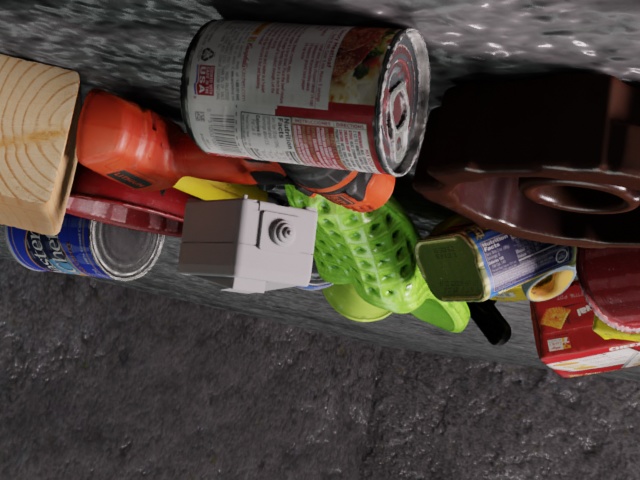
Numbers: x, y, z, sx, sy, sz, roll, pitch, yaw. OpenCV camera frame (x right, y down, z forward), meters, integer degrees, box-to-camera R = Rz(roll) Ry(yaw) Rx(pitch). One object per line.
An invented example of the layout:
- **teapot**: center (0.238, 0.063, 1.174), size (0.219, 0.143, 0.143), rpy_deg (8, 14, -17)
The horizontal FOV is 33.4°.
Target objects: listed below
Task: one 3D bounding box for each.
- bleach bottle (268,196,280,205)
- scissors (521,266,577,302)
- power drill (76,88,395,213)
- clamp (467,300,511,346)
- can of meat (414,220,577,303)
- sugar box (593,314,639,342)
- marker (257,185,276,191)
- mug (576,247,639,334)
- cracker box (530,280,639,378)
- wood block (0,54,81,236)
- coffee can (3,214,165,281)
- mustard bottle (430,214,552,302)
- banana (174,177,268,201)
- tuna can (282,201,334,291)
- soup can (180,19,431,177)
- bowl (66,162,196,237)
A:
- **bleach bottle**: center (-0.057, 0.001, 1.126), size (0.103, 0.068, 0.250), rpy_deg (9, 175, 16)
- **scissors**: center (0.217, 0.002, 0.847), size (0.096, 0.016, 0.202), rpy_deg (-11, 157, -13)
- **power drill**: center (-0.057, -0.059, 0.685), size (0.188, 0.057, 0.184), rpy_deg (8, 172, 20)
- **clamp**: center (0.134, 0.044, 1.080), size (0.120, 0.039, 0.171), rpy_deg (35, -165, -5)
- **can of meat**: center (0.129, 0.008, 0.789), size (0.083, 0.057, 0.102), rpy_deg (-22, -177, -19)
- **sugar box**: center (0.295, 0.037, 0.776), size (0.176, 0.093, 0.048), rpy_deg (6, 172, 29)
- **marker**: center (-0.042, -0.057, 0.829), size (0.020, 0.020, 0.121), rpy_deg (11, 173, -1)
- **mug**: center (0.244, 0.013, 0.719), size (0.117, 0.093, 0.082), rpy_deg (-3, 174, -25)
- **cracker box**: center (0.294, 0.077, 1.013), size (0.164, 0.072, 0.213), rpy_deg (-12, 165, 15)
- **wood block**: center (-0.225, -0.064, 0.766), size (0.090, 0.090, 0.206), rpy_deg (13, 172, -11)
- **coffee can**: center (-0.248, -0.013, 1.122), size (0.141, 0.103, 0.102), rpy_deg (4, 170, 38)
- **mustard bottle**: center (0.145, 0.013, 0.934), size (0.096, 0.058, 0.191), rpy_deg (5, 171, 22)
- **banana**: center (-0.093, -0.053, 0.884), size (0.070, 0.037, 0.197), rpy_deg (27, -177, 39)
- **tuna can**: center (-0.006, 0.001, 0.954), size (0.086, 0.086, 0.034), rpy_deg (12, 171, -7)
- **soup can**: center (-0.006, -0.069, 0.506), size (0.102, 0.068, 0.068), rpy_deg (8, 172, 22)
- **bowl**: center (-0.170, -0.045, 0.951), size (0.162, 0.055, 0.162), rpy_deg (10, 172, 1)
